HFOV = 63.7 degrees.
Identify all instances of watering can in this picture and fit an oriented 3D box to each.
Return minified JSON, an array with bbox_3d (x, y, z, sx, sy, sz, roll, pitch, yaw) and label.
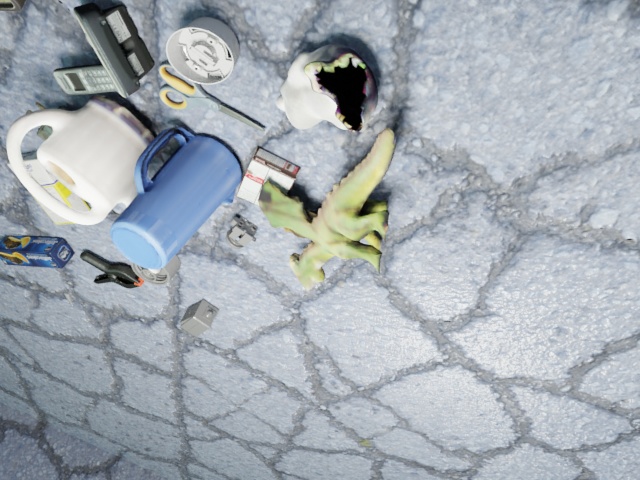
[{"bbox_3d":[-0.376,-0.114,0.937,0.343,0.228,0.103,45,152,-27],"label":"watering can"}]

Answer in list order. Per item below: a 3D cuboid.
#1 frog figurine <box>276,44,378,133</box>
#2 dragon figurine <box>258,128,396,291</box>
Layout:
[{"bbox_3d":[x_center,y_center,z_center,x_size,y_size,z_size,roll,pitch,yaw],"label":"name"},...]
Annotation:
[{"bbox_3d":[0.009,-0.222,0.784,0.136,0.123,0.160,30,173,-21],"label":"frog figurine"},{"bbox_3d":[0.003,-0.046,0.914,0.243,0.125,0.400,9,135,9],"label":"dragon figurine"}]
